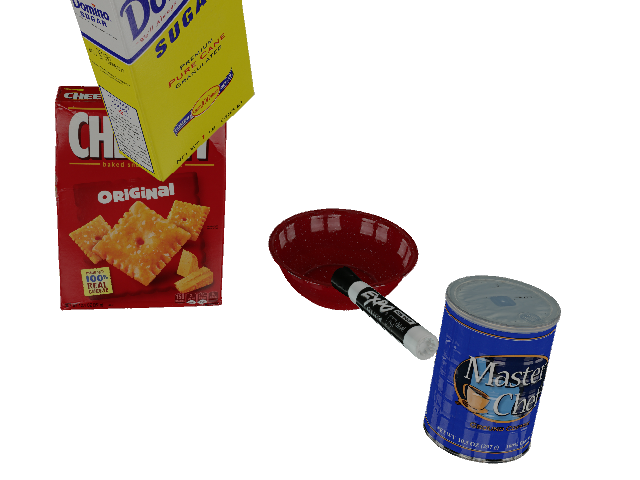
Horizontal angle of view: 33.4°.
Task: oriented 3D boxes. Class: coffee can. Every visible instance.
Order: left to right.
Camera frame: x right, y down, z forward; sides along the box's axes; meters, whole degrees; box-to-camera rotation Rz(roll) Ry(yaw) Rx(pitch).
[{"bbox_3d":[0.155,0.116,0.977,0.103,0.140,0.103,6,23,-3],"label":"coffee can"}]

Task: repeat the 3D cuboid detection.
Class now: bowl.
[{"bbox_3d":[0.023,0.028,1.159,0.162,0.055,0.162,3,32,-2],"label":"bowl"}]

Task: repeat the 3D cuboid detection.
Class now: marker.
[{"bbox_3d":[0.042,0.048,0.748,0.020,0.020,0.121,0,22,-30],"label":"marker"}]

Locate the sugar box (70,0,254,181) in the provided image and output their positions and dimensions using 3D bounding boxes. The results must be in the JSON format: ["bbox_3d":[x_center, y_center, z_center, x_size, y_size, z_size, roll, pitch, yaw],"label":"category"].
[{"bbox_3d":[-0.088,-0.121,0.615,0.048,0.093,0.176,34,-24,18],"label":"sugar box"}]

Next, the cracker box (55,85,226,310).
[{"bbox_3d":[-0.176,-0.040,1.054,0.164,0.214,0.072,0,21,-10],"label":"cracker box"}]
